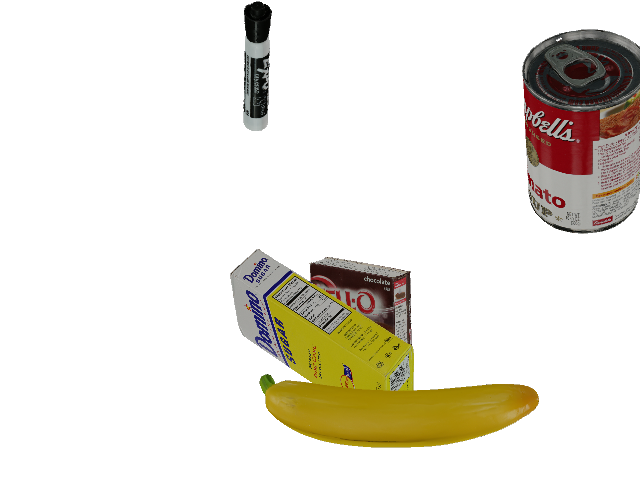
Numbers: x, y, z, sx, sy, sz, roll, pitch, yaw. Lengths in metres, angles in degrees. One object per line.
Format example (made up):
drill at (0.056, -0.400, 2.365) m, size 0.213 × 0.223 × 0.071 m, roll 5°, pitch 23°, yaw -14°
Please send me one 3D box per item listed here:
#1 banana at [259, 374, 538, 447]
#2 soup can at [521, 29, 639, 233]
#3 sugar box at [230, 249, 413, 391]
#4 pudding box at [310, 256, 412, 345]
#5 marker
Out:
banana at (0.044, 0.111, 0.716) m, size 0.198 × 0.037 × 0.069 m, roll 3°, pitch 30°, yaw 14°
soup can at (0.154, -0.062, 0.623) m, size 0.068 × 0.068 × 0.102 m, roll 0°, pitch -42°, yaw 13°
sugar box at (0.000, 0.088, 0.938) m, size 0.176 × 0.093 × 0.048 m, roll 28°, pitch 56°, yaw 26°
pudding box at (0.043, 0.070, 1.140) m, size 0.114 × 0.090 × 0.039 m, roll 8°, pitch 19°, yaw 35°
marker at (-0.046, -0.124, 0.766) m, size 0.020 × 0.020 × 0.121 m, roll 0°, pitch -34°, yaw -4°
